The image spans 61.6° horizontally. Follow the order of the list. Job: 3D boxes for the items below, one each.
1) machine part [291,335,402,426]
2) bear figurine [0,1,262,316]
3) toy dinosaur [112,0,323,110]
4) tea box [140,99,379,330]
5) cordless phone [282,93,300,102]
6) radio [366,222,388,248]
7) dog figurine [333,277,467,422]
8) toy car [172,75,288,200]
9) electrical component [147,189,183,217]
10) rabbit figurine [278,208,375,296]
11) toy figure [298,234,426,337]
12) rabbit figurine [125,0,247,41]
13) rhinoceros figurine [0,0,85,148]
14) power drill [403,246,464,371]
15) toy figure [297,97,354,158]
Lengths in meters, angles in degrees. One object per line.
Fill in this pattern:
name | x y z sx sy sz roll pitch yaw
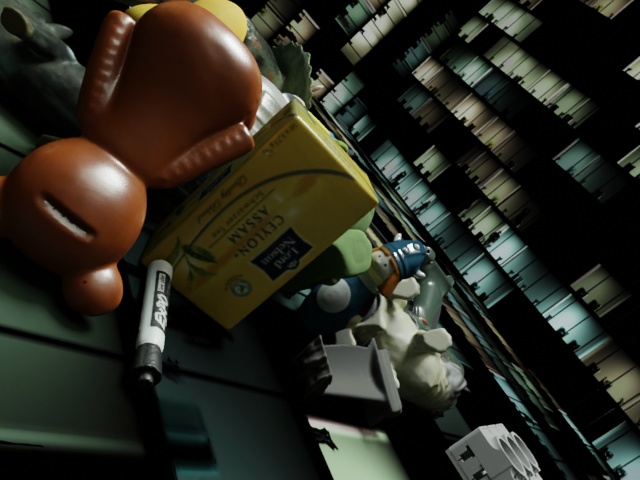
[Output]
machine part | 0.033 0.131 0.514 0.138 0.039 0.084 25 51 -44
bear figurine | -0.126 -0.058 0.359 0.120 0.196 0.132 38 -9 -17
toy dinosaur | -0.151 -0.296 0.837 0.404 0.192 0.131 39 15 -41
tea box | -0.049 -0.019 0.437 0.098 0.169 0.068 42 15 -21
cordless phone | -0.092 -0.159 0.732 0.088 0.146 0.184 49 15 -34
radio | 0.038 -0.031 0.954 0.229 0.073 0.131 49 13 3
dog figurine | 0.097 0.136 0.680 0.172 0.121 0.190 62 4 33
toy car | -0.080 -0.104 0.498 0.109 0.103 0.162 48 41 -37
electrical component | -0.162 -0.057 0.502 0.094 0.021 0.063 45 14 -18
rabbit figurine | -0.001 -0.002 0.582 0.121 0.159 0.170 53 32 7
toy figure | 0.048 0.049 0.589 0.064 0.154 0.058 52 13 -2
rabbit figurine | -0.163 -0.213 0.613 0.122 0.173 0.162 54 9 2
rhinoceros figurine | -0.228 -0.147 0.431 0.190 0.073 0.112 47 15 -10
power drill | 0.145 0.102 0.817 0.231 0.086 0.207 49 30 -23
toy figure | -0.014 -0.149 0.834 0.180 0.082 0.089 46 -1 -20
